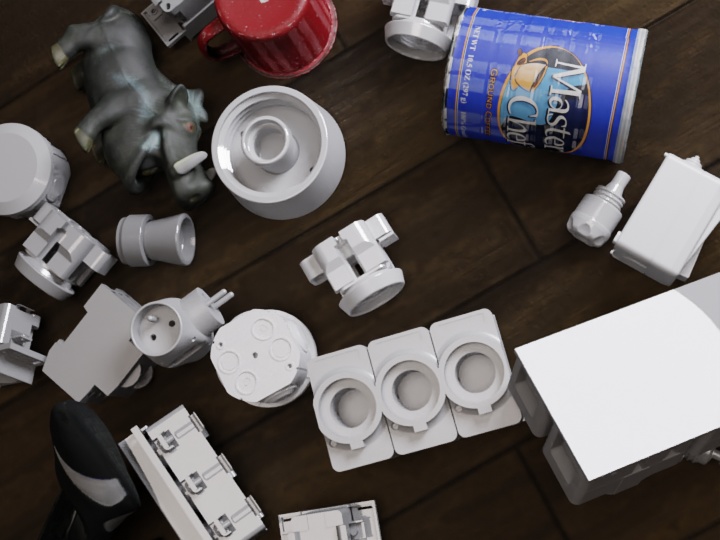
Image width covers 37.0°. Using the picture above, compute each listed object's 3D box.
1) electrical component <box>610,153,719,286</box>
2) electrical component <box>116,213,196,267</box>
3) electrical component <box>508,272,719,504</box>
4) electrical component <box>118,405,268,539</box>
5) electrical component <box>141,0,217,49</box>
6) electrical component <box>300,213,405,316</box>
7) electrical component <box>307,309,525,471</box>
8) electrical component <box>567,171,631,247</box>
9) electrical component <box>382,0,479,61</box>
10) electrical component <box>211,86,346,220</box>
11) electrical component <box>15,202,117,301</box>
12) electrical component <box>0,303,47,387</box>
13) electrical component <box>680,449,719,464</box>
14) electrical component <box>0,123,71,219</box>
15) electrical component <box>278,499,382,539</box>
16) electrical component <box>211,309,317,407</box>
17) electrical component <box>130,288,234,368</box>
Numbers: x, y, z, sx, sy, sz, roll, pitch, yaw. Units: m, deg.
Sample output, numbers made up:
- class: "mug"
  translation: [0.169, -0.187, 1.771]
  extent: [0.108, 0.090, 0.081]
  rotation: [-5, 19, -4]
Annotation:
- class: "electrical component"
  translation: [0.242, -0.041, 0.821]
  extent: [0.061, 0.062, 0.096]
  rotation: [31, 89, 13]
- class: "electrical component"
  translation: [-0.172, -0.025, 0.907]
  extent: [0.055, 0.045, 0.045]
  rotation: [-1, 82, 11]
- class: "electrical component"
  translation: [0.213, 0.083, 0.773]
  extent: [0.186, 0.060, 0.105]
  rotation: [-19, 60, -13]
- class: "electrical component"
  translation: [-0.130, 0.173, 0.857]
  extent: [0.063, 0.078, 0.121]
  rotation: [-34, 77, -12]
- class: "electrical component"
  translation: [-0.151, -0.236, 0.924]
  extent: [0.081, 0.064, 0.042]
  rotation: [-40, 78, 3]
- class: "electrical component"
  translation: [0.000, 0.000, 0.865]
  extent: [0.078, 0.058, 0.057]
  rotation: [-32, 75, 5]
- class: "electrical component"
  translation: [0.044, 0.095, 0.840]
  extent: [0.150, 0.062, 0.089]
  rotation: [-17, 79, 8]
- class: "electrical component"
  translation: [0.192, -0.050, 0.847]
  extent: [0.035, 0.035, 0.061]
  rotation: [33, 87, 14]
- class: "electrical component"
  translation: [0.053, -0.208, 0.885]
  extent: [0.078, 0.058, 0.057]
  rotation: [14, 82, 12]
- class: "electrical component"
  translation: [-0.071, -0.100, 0.890]
  extent: [0.108, 0.060, 0.108]
  rotation: [-2, 82, 11]
- class: "electrical component"
  translation: [-0.255, -0.011, 0.915]
  extent: [0.078, 0.058, 0.057]
  rotation: [39, 88, 14]
- class: "electrical component"
  translation: [-0.303, 0.064, 0.910]
  extent: [0.081, 0.042, 0.063]
  rotation: [-11, 62, 33]
- class: "electrical component"
  translation: [0.237, 0.125, 0.809]
  extent: [0.078, 0.040, 0.040]
  rotation: [24, 87, 13]
- class: "electrical component"
  translation: [-0.297, -0.083, 0.936]
  extent: [0.080, 0.051, 0.080]
  rotation: [-2, 82, 11]
- class: "electrical component"
  translation: [-0.019, 0.245, 0.829]
  extent: [0.079, 0.063, 0.121]
  rotation: [-11, 80, 9]
- class: "electrical component"
  translation: [-0.078, 0.071, 0.872]
  extent: [0.080, 0.051, 0.080]
  rotation: [-2, 82, 11]
- class: "electrical component"
  translation: [-0.137, 0.041, 0.874]
  extent: [0.079, 0.077, 0.043]
  rotation: [-36, 77, 4]
